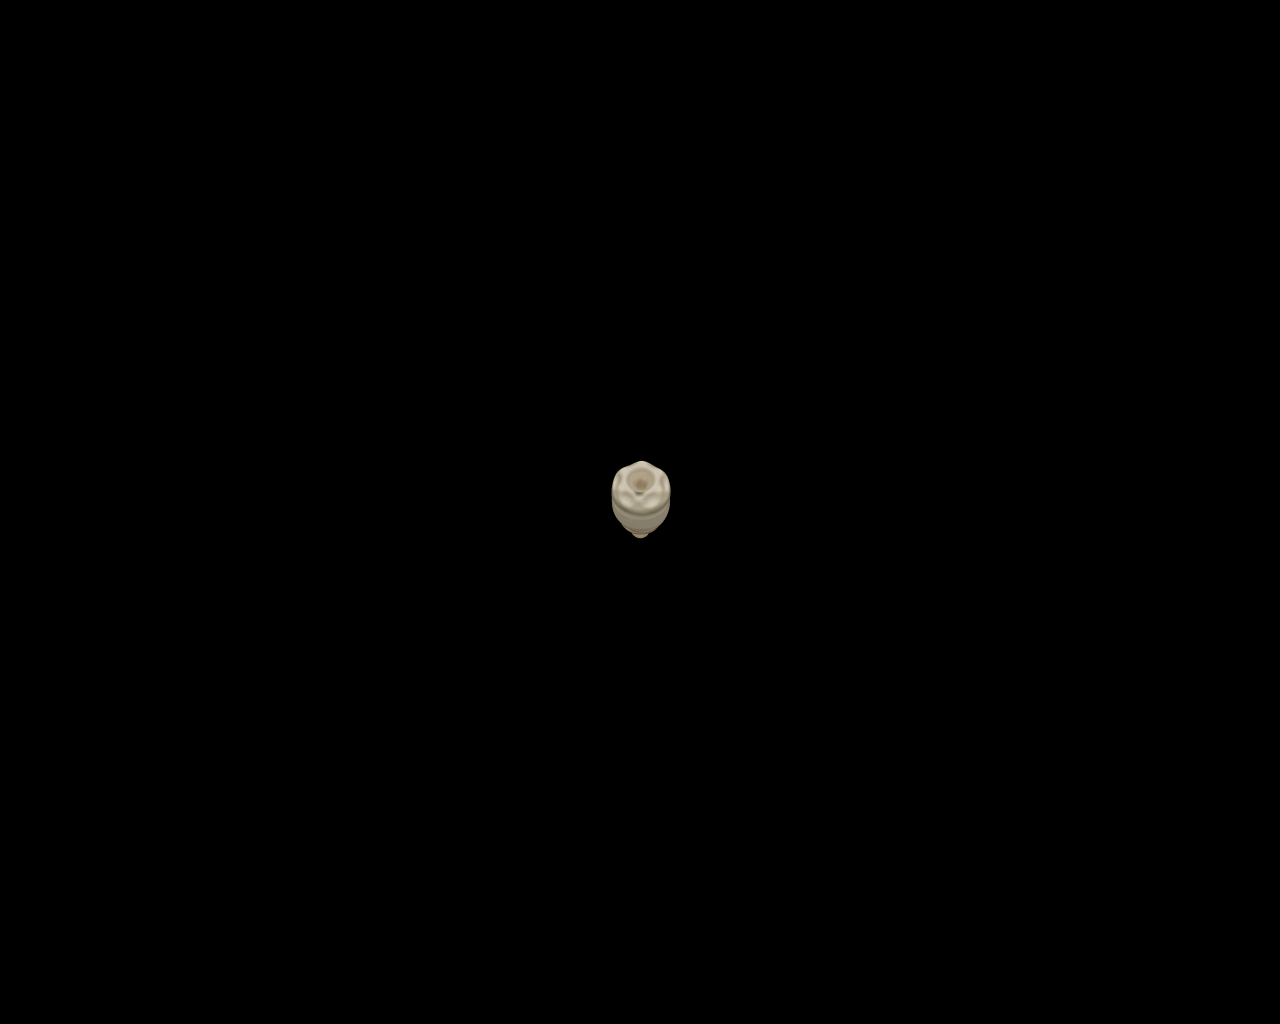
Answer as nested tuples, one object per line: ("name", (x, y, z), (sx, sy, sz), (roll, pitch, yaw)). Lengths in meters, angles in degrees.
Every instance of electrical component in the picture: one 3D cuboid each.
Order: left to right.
("electrical component", (0.001, -0.003, 0.650), (0.035, 0.035, 0.061), (0, -34, 0))
